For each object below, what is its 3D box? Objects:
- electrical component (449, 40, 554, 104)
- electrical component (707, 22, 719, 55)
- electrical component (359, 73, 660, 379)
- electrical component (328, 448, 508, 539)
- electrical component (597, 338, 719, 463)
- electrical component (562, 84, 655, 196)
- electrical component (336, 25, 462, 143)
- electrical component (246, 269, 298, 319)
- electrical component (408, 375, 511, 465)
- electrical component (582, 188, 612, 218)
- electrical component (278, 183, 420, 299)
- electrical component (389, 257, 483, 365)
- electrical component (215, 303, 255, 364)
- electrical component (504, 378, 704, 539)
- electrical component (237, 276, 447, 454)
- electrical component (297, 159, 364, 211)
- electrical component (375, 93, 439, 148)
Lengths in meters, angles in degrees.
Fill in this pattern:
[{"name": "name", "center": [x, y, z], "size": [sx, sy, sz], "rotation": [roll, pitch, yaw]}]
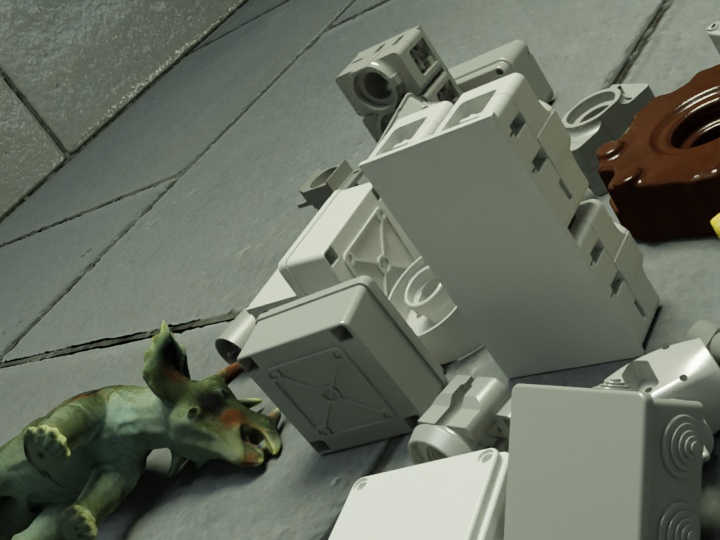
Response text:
[{"name": "electrical component", "center": [0.133, -0.180, 1.124], "size": [0.113, 0.078, 0.057], "rotation": [-16, 26, 42]}, {"name": "electrical component", "center": [0.326, -0.180, 0.847], "size": [0.062, 0.061, 0.096], "rotation": [-37, 21, 1]}, {"name": "electrical component", "center": [0.101, -0.025, 0.691], "size": [0.105, 0.186, 0.060], "rotation": [-16, 29, 42]}, {"name": "electrical component", "center": [0.035, 0.161, 0.585], "size": [0.109, 0.056, 0.108], "rotation": [-21, 26, 35]}, {"name": "electrical component", "center": [0.163, 0.082, 0.570], "size": [0.077, 0.043, 0.079], "rotation": [-32, 21, 12]}, {"name": "electrical component", "center": [0.206, -0.113, 0.899], "size": [0.089, 0.055, 0.050], "rotation": [-41, 21, -12]}, {"name": "electrical component", "center": [0.055, -0.158, 1.096], "size": [0.089, 0.150, 0.061], "rotation": [-14, 29, 45]}, {"name": "electrical component", "center": [-0.023, 0.004, 0.999], "size": [0.089, 0.061, 0.150], "rotation": [-16, 28, 42]}, {"name": "electrical component", "center": [0.066, 0.103, 0.657], "size": [0.057, 0.058, 0.078], "rotation": [-44, 22, -27]}, {"name": "electrical component", "center": [0.157, -0.032, 0.819], "size": [0.077, 0.044, 0.079], "rotation": [-46, 23, -25]}, {"name": "electrical component", "center": [0.000, 0.000, 0.907], "size": [0.056, 0.108, 0.108], "rotation": [-13, 31, 40]}, {"name": "electrical component", "center": [0.070, 0.029, 0.833], "size": [0.099, 0.064, 0.099], "rotation": [-34, 32, 25]}, {"name": "electrical component", "center": [-0.098, 0.054, 1.034], "size": [0.043, 0.043, 0.081], "rotation": [-10, 33, 49]}, {"name": "electrical component", "center": [0.120, 0.103, 0.529], "size": [0.100, 0.048, 0.099], "rotation": [-4, 80, 55]}, {"name": "electrical component", "center": [-0.012, 0.071, 0.776], "size": [0.109, 0.108, 0.056], "rotation": [-21, 28, 36]}, {"name": "electrical component", "center": [-0.024, -0.080, 1.175], "size": [0.081, 0.063, 0.042], "rotation": [-14, 32, 46]}, {"name": "electrical component", "center": [0.066, -0.108, 1.028], "size": [0.099, 0.100, 0.048], "rotation": [-60, 24, 10]}]
